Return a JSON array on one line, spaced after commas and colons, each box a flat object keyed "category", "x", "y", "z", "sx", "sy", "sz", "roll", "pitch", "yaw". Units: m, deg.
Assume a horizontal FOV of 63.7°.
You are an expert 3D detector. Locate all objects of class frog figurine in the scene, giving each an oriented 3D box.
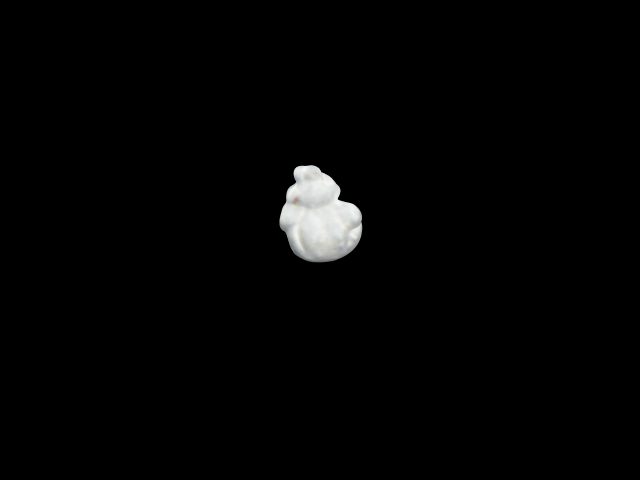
[{"category": "frog figurine", "x": 0.003, "y": -0.043, "z": 0.850, "sx": 0.137, "sy": 0.126, "sz": 0.155, "roll": 7, "pitch": -42, "yaw": 6}]
